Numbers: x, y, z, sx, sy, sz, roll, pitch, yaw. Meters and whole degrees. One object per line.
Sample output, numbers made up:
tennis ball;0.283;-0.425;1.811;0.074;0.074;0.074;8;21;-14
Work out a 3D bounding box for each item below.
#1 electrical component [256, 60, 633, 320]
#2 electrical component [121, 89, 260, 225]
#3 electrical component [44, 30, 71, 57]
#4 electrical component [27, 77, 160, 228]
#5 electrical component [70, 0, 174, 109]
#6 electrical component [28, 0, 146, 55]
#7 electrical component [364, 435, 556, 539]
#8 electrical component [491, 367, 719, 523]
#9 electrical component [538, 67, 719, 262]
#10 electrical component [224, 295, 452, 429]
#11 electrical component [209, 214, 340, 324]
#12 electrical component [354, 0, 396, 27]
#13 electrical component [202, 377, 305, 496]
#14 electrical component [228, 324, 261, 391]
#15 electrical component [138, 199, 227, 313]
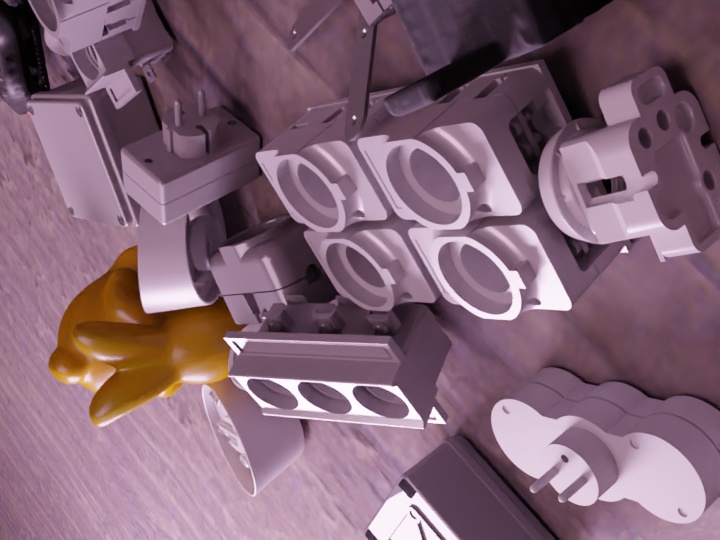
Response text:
electrical component;0.033;-0.036;0.564;0.186;0.060;0.105;1;128;53
electrical component;-0.113;-0.086;0.718;0.047;0.083;0.075;39;143;29
electrical component;-0.222;-0.194;0.820;0.044;0.044;0.065;52;152;11
electrical component;-0.204;-0.096;0.859;0.109;0.056;0.108;11;125;50
electrical component;-0.170;-0.160;0.754;0.042;0.064;0.081;-16;102;56
electrical component;-0.169;-0.214;0.614;0.105;0.060;0.186;58;157;4
electrical component;0.067;0.184;0.721;0.108;0.056;0.108;48;146;17
electrical component;0.120;0.098;0.561;0.138;0.074;0.052;9;123;51
electrical component;0.116;-0.042;0.468;0.057;0.058;0.078;-12;106;53
electrical component;-0.011;0.054;0.654;0.121;0.063;0.078;-1;140;36
electrical component;-0.060;-0.001;0.744;0.095;0.054;0.059;-6;111;55
electrical component;0.027;-0.163;0.496;0.055;0.050;0.089;59;148;-1
electrical component;-0.094;0.130;0.888;0.099;0.064;0.099;34;140;34
electrical component;-0.019;0.074;0.749;0.138;0.052;0.074;6;164;40
electrical component;-0.136;-0.018;0.789;0.064;0.099;0.099;-2;121;12
